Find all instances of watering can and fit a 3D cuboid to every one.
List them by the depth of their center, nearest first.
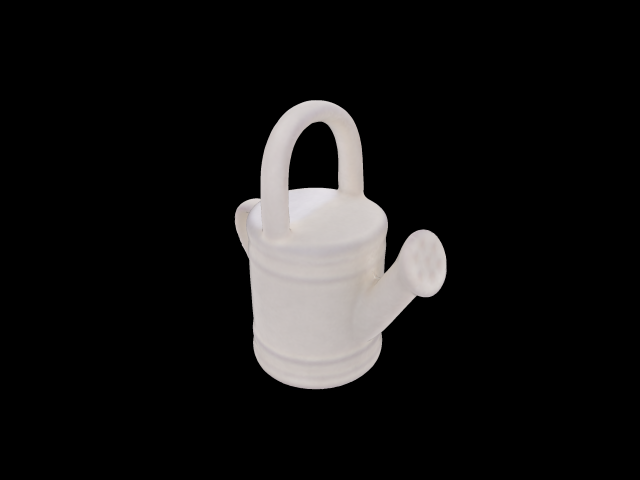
[{"bbox_3d":[0.005,0.001,0.402,0.172,0.194,0.101,10,30,17],"label":"watering can"}]
